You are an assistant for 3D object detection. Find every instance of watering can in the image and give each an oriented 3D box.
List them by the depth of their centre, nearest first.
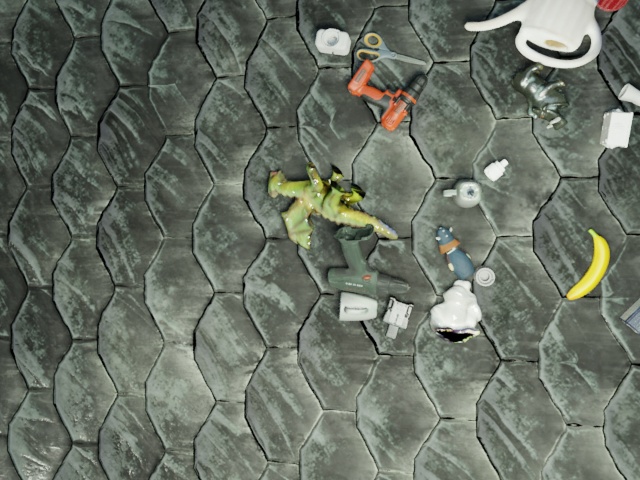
[{"bbox_3d":[0.585,-0.593,1.368,0.349,0.104,0.224,25,93,10],"label":"watering can"}]

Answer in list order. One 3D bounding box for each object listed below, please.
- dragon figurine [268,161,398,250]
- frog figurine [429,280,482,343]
[{"bbox_3d":[0.005,-0.075,1.495,0.413,0.123,0.239,46,115,10],"label":"dragon figurine"},{"bbox_3d":[0.370,0.194,1.414,0.137,0.120,0.163,-7,53,20],"label":"frog figurine"}]
